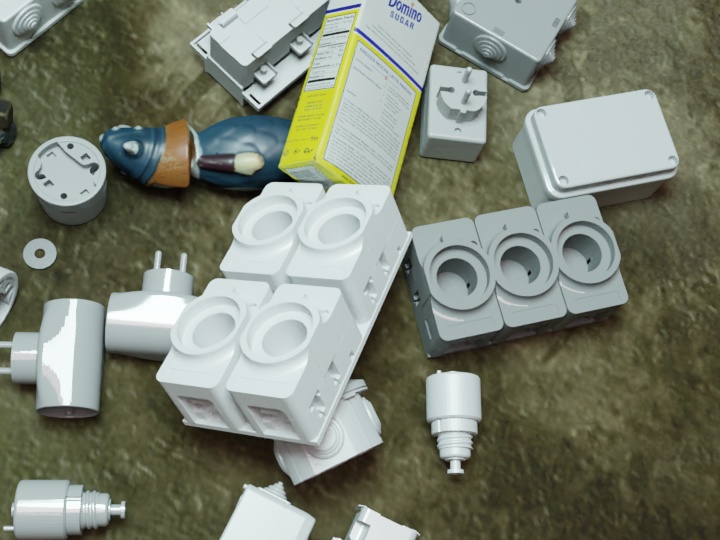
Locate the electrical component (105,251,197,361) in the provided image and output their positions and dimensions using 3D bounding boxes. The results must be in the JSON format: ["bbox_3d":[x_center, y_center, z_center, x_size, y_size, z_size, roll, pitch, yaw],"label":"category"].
[{"bbox_3d":[-0.142,0.024,0.785,0.077,0.043,0.079,5,71,-6],"label":"electrical component"}]

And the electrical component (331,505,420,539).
[{"bbox_3d":[0.007,0.202,0.746,0.081,0.042,0.063,26,66,0],"label":"electrical component"}]

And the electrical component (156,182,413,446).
[{"bbox_3d":[-0.049,0.020,0.742,0.105,0.060,0.186,4,50,27],"label":"electrical component"}]

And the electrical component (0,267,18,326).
[{"bbox_3d":[-0.278,0.017,0.762,0.047,0.055,0.055,25,69,5],"label":"electrical component"}]

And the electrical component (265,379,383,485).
[{"bbox_3d":[-0.025,0.113,0.752,0.080,0.080,0.051,-23,80,-15],"label":"electrical component"}]

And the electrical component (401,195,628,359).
[{"bbox_3d":[0.116,0.004,0.820,0.150,0.061,0.089,-11,73,-12],"label":"electrical component"}]

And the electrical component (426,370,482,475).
[{"bbox_3d":[0.069,0.110,0.787,0.040,0.040,0.078,3,71,-7],"label":"electrical component"}]

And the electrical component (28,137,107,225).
[{"bbox_3d":[-0.216,-0.065,0.802,0.055,0.047,0.055,3,71,-8],"label":"electrical component"}]

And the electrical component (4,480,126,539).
[{"bbox_3d":[-0.199,0.162,0.729,0.078,0.040,0.040,2,71,-8],"label":"electrical component"}]

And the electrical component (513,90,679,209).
[{"bbox_3d":[0.190,-0.095,0.868,0.113,0.057,0.078,-11,73,-12],"label":"electrical component"}]

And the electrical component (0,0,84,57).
[{"bbox_3d":[-0.278,-0.234,0.853,0.100,0.048,0.099,41,69,6],"label":"electrical component"}]

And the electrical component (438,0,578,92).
[{"bbox_3d":[0.127,-0.214,0.905,0.100,0.048,0.099,31,69,3],"label":"electrical component"}]

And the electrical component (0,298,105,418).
[{"bbox_3d":[-0.222,0.062,0.759,0.079,0.043,0.077,2,71,-8],"label":"electrical component"}]

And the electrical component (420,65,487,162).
[{"bbox_3d":[0.078,-0.133,0.855,0.047,0.076,0.065,6,70,-7],"label":"electrical component"}]

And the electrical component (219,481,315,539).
[{"bbox_3d":[-0.067,0.191,0.727,0.061,0.061,0.096,26,69,2],"label":"electrical component"}]

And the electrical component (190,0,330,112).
[{"bbox_3d":[-0.065,-0.196,0.863,0.079,0.063,0.121,44,71,8],"label":"electrical component"}]
